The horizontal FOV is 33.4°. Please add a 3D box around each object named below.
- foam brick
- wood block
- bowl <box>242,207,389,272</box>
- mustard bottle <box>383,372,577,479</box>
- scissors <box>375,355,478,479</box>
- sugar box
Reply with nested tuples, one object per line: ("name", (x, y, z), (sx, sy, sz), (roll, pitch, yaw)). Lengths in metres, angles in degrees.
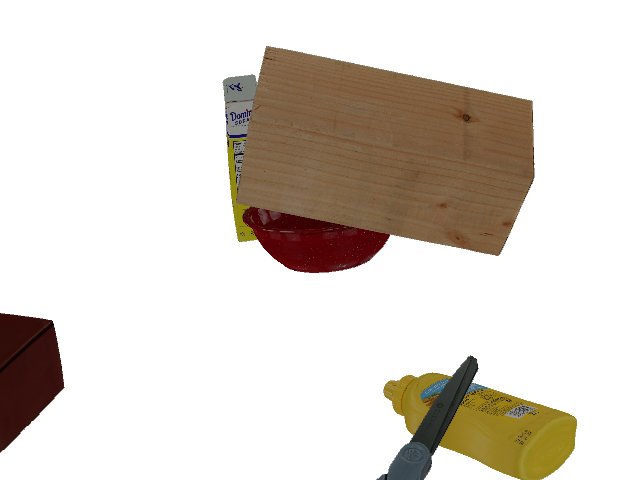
("foam brick", (-0.205, 0.087, 0.665), (0.053, 0.051, 0.078), (7, 30, 21))
("wood block", (0.048, -0.068, 0.807), (0.206, 0.090, 0.090), (11, -42, -3))
("bowl", (0.006, -0.008, 1.055), (0.162, 0.055, 0.162), (-6, 16, 2))
("mustard bottle", (0.138, 0.168, 1.017), (0.192, 0.058, 0.096), (15, 22, 41))
("scissors", (0.063, 0.136, 0.594), (0.096, 0.016, 0.201), (25, 45, 37))
("sugar box", (-0.087, -0.097, 1.258), (0.048, 0.176, 0.093), (-8, 26, -4))
